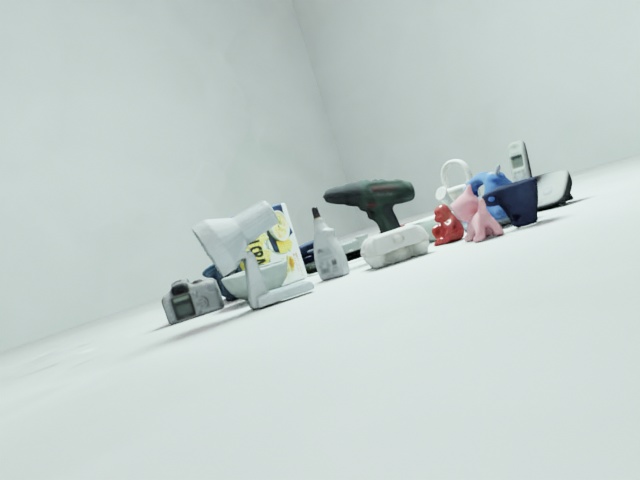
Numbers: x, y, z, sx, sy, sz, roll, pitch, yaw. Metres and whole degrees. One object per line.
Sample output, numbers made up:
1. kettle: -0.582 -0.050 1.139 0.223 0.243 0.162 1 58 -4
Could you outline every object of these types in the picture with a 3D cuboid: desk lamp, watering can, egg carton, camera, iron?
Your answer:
1. desk lamp: -0.144 0.036 1.203 0.203 0.213 0.118 -18 2 -14
2. watering can: 0.391 -0.130 1.595 0.100 0.194 0.173 -16 2 27
3. egg carton: 0.166 0.014 1.274 0.150 0.069 0.107 -17 2 -7
4. camera: -0.326 0.143 1.465 0.143 0.101 0.136 -17 2 -10
5. iron: 0.399 -0.099 1.399 0.119 0.141 0.258 -17 2 -13

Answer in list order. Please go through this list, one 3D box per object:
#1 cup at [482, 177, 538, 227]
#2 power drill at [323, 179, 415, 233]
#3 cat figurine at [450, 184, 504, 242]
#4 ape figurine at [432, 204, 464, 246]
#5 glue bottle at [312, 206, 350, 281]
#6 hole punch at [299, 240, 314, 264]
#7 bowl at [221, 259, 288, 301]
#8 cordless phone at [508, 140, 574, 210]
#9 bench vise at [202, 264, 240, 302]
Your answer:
1. cup: 0.406 -0.072 1.200 0.117 0.095 0.092 -17 2 2
2. power drill: 0.142 -0.057 1.453 0.230 0.208 0.075 -17 2 -9
3. cat figurine: 0.325 -0.059 1.212 0.067 0.118 0.128 -17 2 -6
4. ape figurine: 0.292 -0.039 1.334 0.076 0.092 0.078 -17 2 1
5. glue bottle: 0.012 0.005 1.337 0.078 0.173 0.037 -16 2 37
6. hole punch: -0.019 0.046 1.739 0.109 0.091 0.101 -17 2 -12
7. bowl: -0.149 0.105 1.389 0.167 0.075 0.167 -17 2 1
8. cordless phone: 0.541 -0.167 1.430 0.094 0.185 0.147 -19 2 -41
9. bench vise: -0.262 0.057 1.610 0.122 0.220 0.206 -18 2 -37
